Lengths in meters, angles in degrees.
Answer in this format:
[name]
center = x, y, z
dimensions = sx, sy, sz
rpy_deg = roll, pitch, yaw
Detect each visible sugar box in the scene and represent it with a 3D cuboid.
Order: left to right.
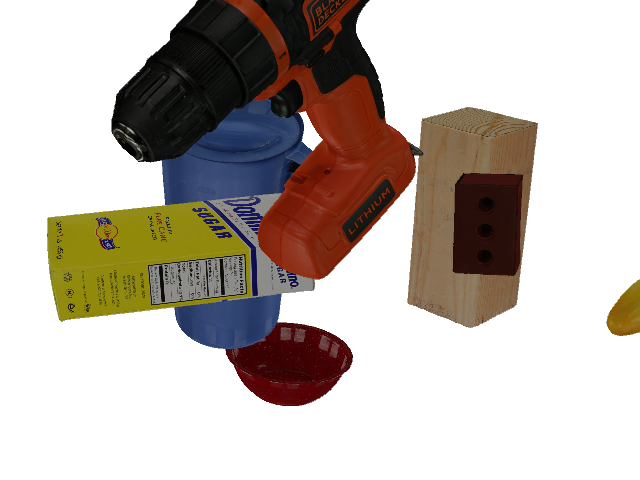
[sugar box]
center = -0.099, 0.008, 0.748
dimensions = 0.176, 0.048, 0.093
rpy_deg = -9, 27, -11

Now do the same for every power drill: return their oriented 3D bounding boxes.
[power drill]
center = -0.015, -0.063, 0.551
dimensions = 0.057, 0.184, 0.187
rpy_deg = 31, -25, 29

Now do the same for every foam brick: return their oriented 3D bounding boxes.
[foam brick]
center = 0.139, -0.014, 0.884
dimensions = 0.053, 0.078, 0.051
rpy_deg = 2, 15, 15

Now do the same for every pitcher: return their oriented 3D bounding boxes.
[pitcher]
center = -0.079, -0.012, 1.029
dimensions = 0.144, 0.243, 0.149
rpy_deg = -8, 39, -16

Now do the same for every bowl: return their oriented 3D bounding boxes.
[bowl]
center = -0.041, 0.164, 1.359
dimensions = 0.162, 0.055, 0.162
rpy_deg = 4, 22, -2

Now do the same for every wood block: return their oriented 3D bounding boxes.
[wood block]
center = 0.159, -0.026, 1.128
dimensions = 0.090, 0.206, 0.090
rpy_deg = 20, 27, 38

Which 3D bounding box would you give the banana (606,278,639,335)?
[banana]
center = 0.292, 0.032, 0.742
dimensions = 0.198, 0.037, 0.069
rpy_deg = -3, 33, 0
